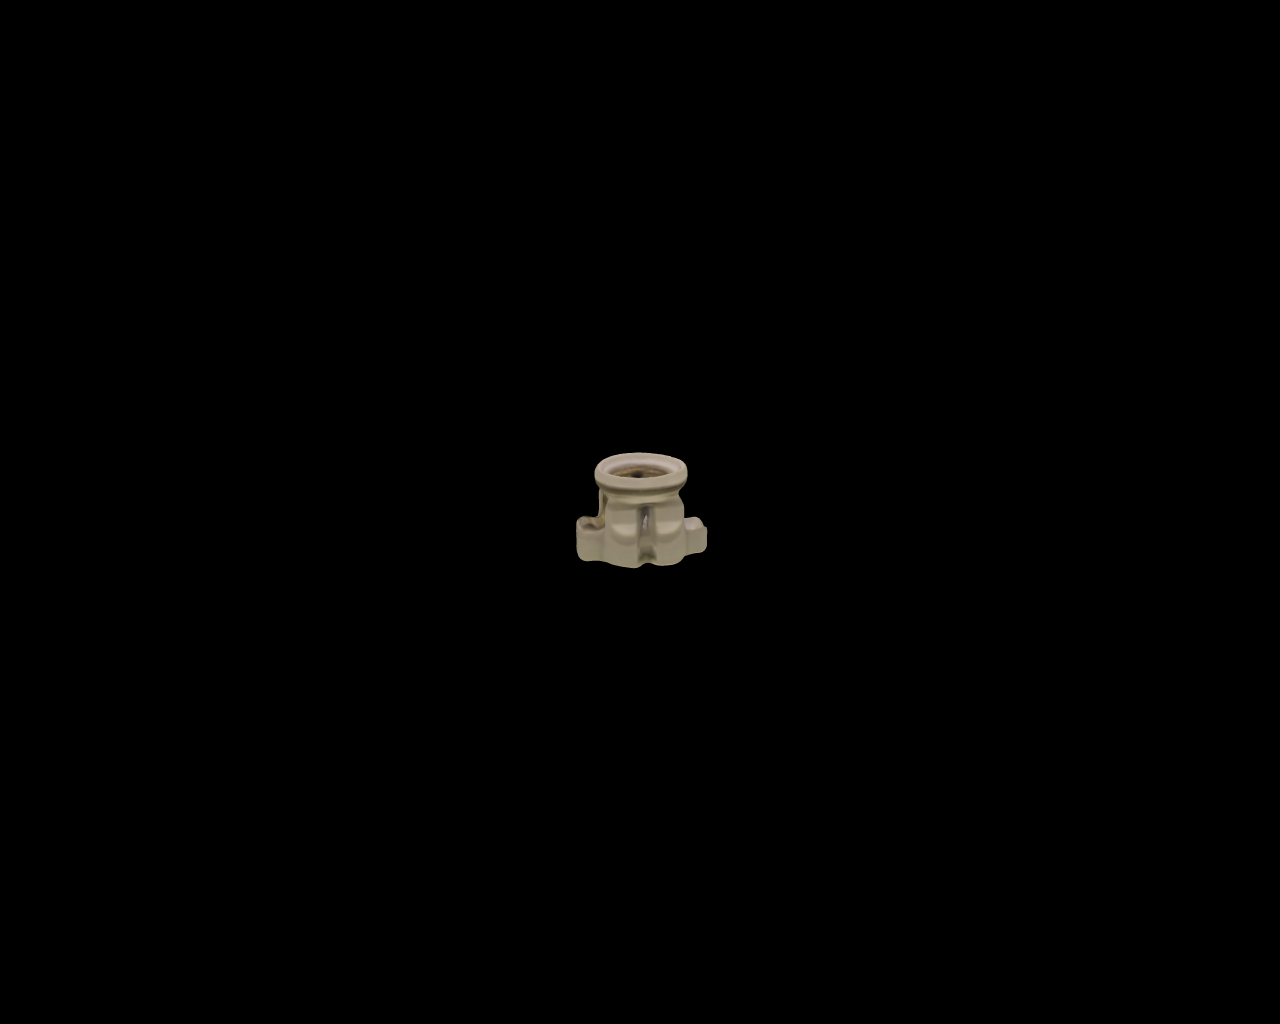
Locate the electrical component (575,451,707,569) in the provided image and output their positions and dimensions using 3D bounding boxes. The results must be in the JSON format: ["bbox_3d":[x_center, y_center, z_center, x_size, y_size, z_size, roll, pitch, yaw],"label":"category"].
[{"bbox_3d":[0.001,-0.003,0.650,0.078,0.056,0.058,-3,20,-7],"label":"electrical component"}]
